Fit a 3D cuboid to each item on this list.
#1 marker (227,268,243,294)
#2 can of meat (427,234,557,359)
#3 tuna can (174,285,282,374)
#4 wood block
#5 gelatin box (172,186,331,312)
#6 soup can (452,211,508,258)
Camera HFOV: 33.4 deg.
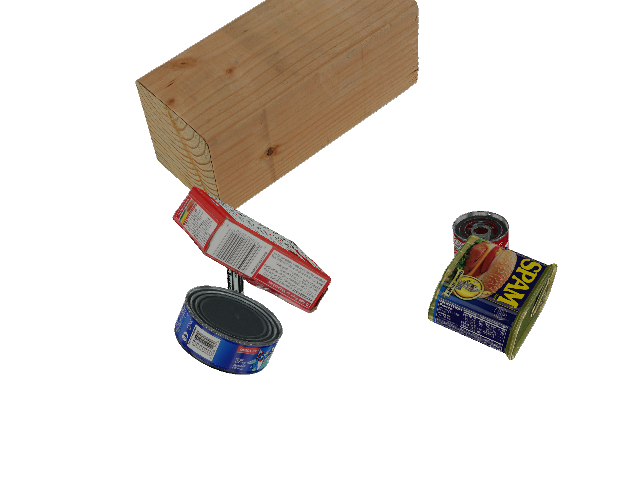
[{"bbox_3d":[-0.098,0.019,1.212,0.020,0.121,0.020,0,33,0],"label":"marker"},{"bbox_3d":[0.156,0.048,0.969,0.084,0.057,0.102,23,44,19],"label":"can of meat"},{"bbox_3d":[-0.077,0.075,0.889,0.086,0.034,0.086,21,21,-9],"label":"tuna can"},{"bbox_3d":[-0.028,-0.123,0.832,0.205,0.091,0.090,-36,58,-21],"label":"wood block"},{"bbox_3d":[-0.044,0.006,0.688,0.089,0.030,0.073,31,4,-29],"label":"gelatin box"},{"bbox_3d":[0.198,0.024,1.320,0.068,0.102,0.068,-4,34,3],"label":"soup can"}]
